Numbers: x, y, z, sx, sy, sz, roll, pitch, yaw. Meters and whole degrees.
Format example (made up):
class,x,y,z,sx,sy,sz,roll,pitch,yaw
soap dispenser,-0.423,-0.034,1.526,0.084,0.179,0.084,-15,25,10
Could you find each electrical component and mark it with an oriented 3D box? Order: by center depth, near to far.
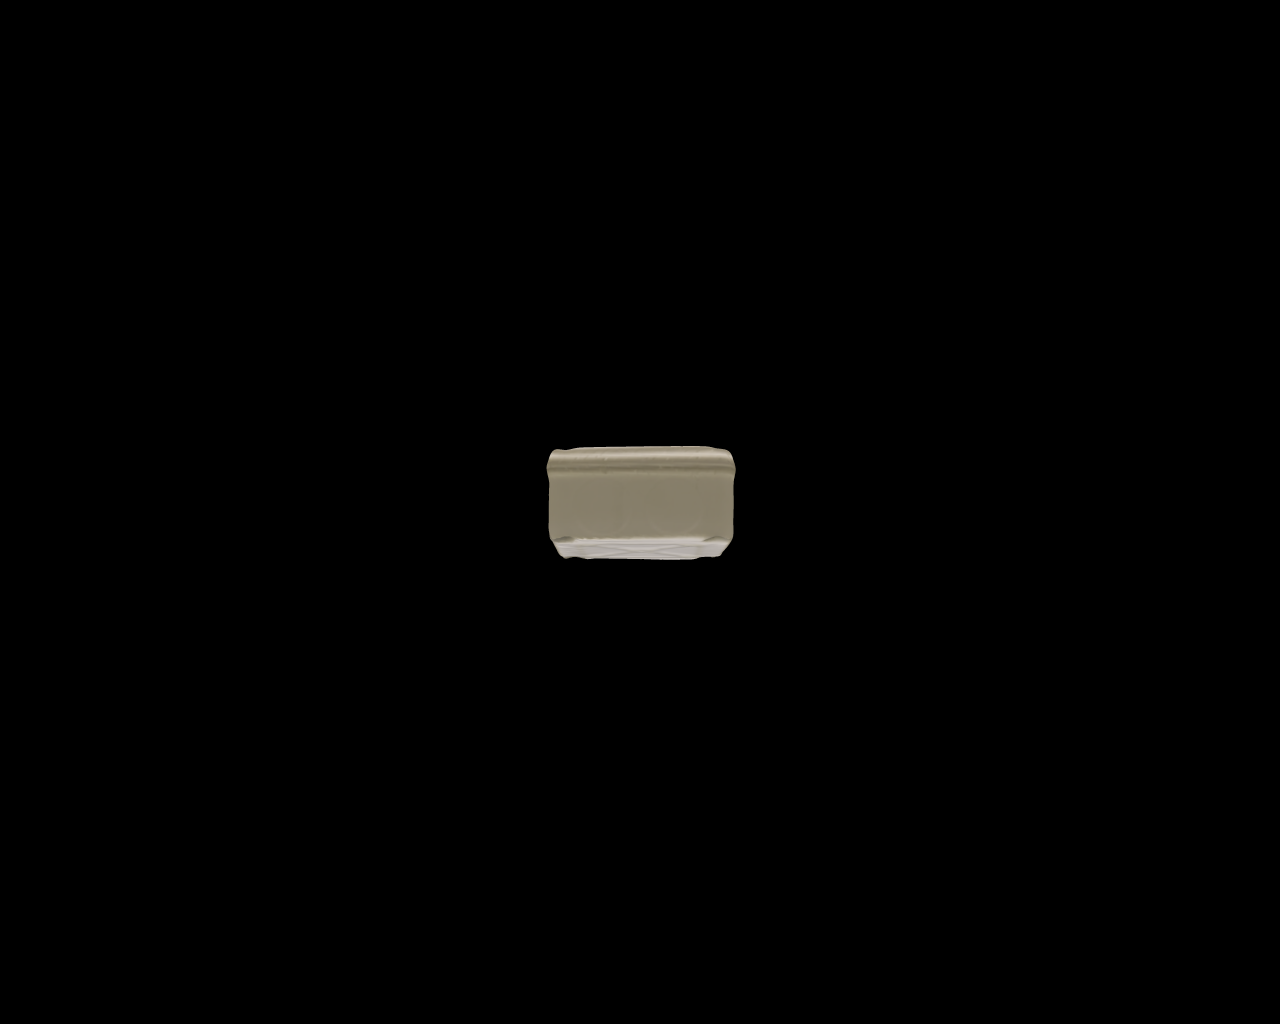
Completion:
class,x,y,z,sx,sy,sz,roll,pitch,yaw
electrical component,0.001,-0.003,0.650,0.109,0.056,0.108,0,-9,0
